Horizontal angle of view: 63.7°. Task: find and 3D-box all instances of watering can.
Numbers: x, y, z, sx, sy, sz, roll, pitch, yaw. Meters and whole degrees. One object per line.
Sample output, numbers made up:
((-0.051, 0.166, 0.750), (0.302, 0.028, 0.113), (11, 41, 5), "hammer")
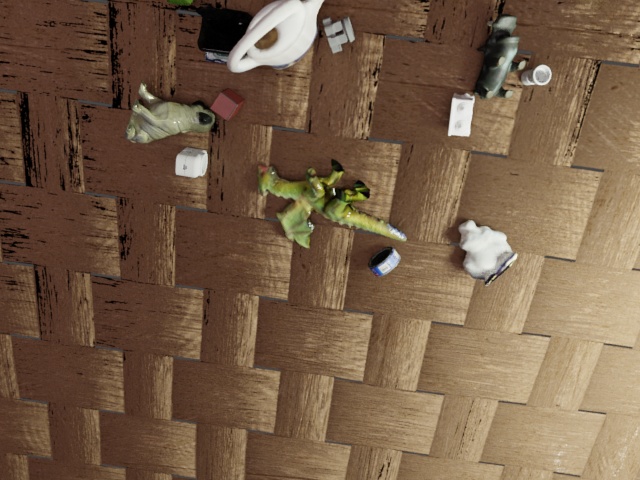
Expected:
((-0.053, -0.473, 1.109), (0.345, 0.226, 0.104), (-35, 94, 15), "watering can")

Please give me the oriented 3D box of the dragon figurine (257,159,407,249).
((0.004, -0.068, 1.349), (0.408, 0.125, 0.239), (42, 126, -10), "dragon figurine")

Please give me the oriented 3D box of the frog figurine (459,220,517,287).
((0.424, 0.026, 1.354), (0.161, 0.123, 0.135), (49, 122, 23), "frog figurine")
